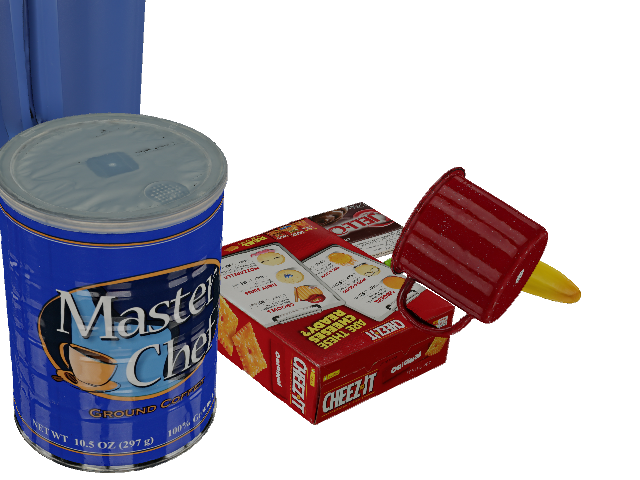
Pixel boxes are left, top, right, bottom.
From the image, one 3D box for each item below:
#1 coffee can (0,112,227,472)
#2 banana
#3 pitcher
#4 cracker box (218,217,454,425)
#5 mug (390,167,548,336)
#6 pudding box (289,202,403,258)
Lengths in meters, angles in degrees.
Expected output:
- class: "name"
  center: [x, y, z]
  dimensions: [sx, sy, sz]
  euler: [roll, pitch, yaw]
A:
- class: "coffee can"
  center: [-0.098, 0.024, 0.509]
  dimensions: [0.103, 0.140, 0.103]
  euler: [4, 32, -3]
- class: "banana"
  center: [0.166, 0.031, 1.091]
  dimensions: [0.198, 0.037, 0.069]
  euler: [8, 36, 11]
- class: "pitcher"
  center: [-0.191, -0.120, 0.763]
  dimensions: [0.148, 0.243, 0.145]
  euler: [-20, 35, -39]
- class: "cracker box"
  center: [-0.011, 0.067, 0.986]
  dimensions: [0.163, 0.072, 0.214]
  euler: [-20, 36, -36]
- class: "mug"
  center: [0.103, 0.016, 0.772]
  dimensions: [0.081, 0.117, 0.093]
  euler: [34, -3, 19]
- class: "pudding box"
  center: [0.031, -0.005, 1.311]
  dimensions: [0.113, 0.039, 0.090]
  euler: [-18, 30, -26]
